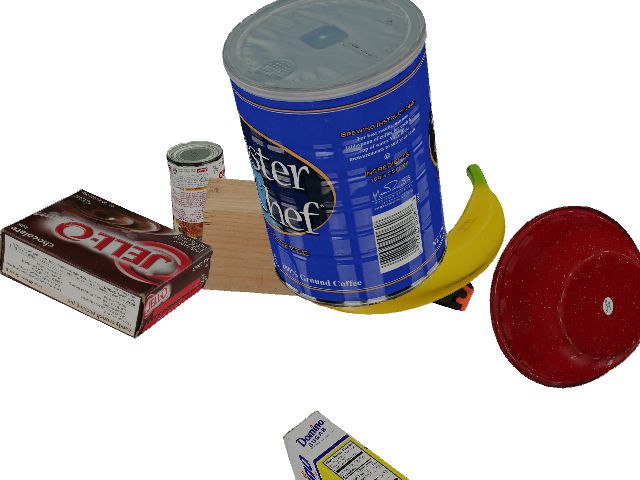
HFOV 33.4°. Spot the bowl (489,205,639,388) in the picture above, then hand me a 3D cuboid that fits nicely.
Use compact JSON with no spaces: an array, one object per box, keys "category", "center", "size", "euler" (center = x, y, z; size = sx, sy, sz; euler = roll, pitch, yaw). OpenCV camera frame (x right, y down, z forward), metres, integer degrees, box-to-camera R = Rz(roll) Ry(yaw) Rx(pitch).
[{"category":"bowl","center":[0.228,0.052,0.912],"size":[0.161,0.162,0.055],"euler":[0,5,-21]}]

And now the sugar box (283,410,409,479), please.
[{"category":"sugar box","center":[0.046,0.216,0.840],"size":[0.048,0.093,0.176],"euler":[-36,41,-27]}]

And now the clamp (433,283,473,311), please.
[{"category":"clamp","center":[0.084,0.015,1.246],"size":[0.164,0.036,0.210],"euler":[-22,52,-39]}]

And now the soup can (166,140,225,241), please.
[{"category":"soup can","center":[-0.145,-0.059,1.260],"size":[0.068,0.102,0.068],"euler":[-2,28,1]}]

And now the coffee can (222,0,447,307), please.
[{"category":"coffee can","center":[0.012,-0.049,0.573],"size":[0.103,0.140,0.103],"euler":[-7,39,6]}]

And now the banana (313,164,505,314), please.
[{"category":"banana","center":[0.074,0.011,0.752],"size":[0.070,0.037,0.197],"euler":[36,47,25]}]

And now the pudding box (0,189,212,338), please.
[{"category":"pudding box","center":[-0.142,0.013,0.712],"size":[0.113,0.039,0.089],"euler":[21,26,16]}]

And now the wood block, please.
[{"category":"wood block","center":[-0.013,0.000,1.060],"size":[0.206,0.091,0.090],"euler":[5,21,-4]}]
